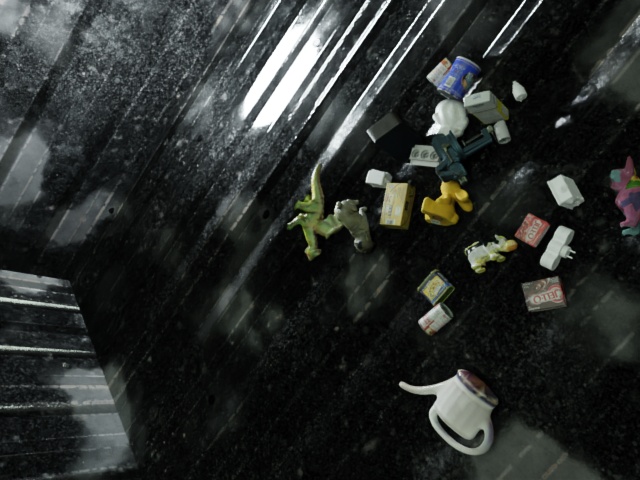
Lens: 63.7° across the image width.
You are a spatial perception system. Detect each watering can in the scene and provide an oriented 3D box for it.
[{"bbox_3d":[0.420,0.509,1.647,0.353,0.103,0.223,40,101,40],"label":"watering can"}]

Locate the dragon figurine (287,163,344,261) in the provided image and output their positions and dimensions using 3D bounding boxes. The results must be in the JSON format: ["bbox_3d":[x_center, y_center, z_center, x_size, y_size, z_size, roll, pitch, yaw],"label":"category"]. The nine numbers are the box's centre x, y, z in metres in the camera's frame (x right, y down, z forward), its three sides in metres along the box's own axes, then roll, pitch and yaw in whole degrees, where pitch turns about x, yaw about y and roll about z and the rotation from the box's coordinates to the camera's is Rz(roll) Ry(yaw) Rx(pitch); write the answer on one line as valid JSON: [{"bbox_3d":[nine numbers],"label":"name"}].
[{"bbox_3d":[0.007,-0.111,2.214,0.244,0.121,0.410,23,92,24],"label":"dragon figurine"}]

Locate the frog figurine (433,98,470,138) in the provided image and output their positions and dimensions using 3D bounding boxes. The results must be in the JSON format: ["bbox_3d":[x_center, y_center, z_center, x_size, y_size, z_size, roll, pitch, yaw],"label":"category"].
[{"bbox_3d":[0.481,-0.439,1.910,0.138,0.121,0.161,24,80,22],"label":"frog figurine"}]
